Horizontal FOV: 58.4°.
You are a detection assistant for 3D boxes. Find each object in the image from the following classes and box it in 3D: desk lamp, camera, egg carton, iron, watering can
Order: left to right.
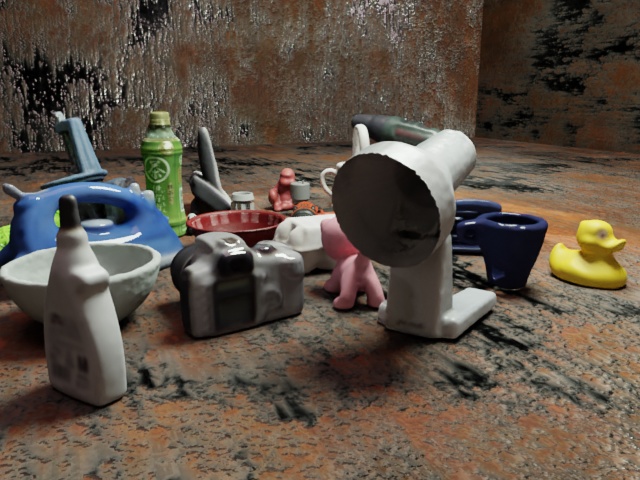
[{"bbox_3d":[-0.311,-0.020,0.809,0.259,0.141,0.118,-12,18,-38],"label":"iron"},{"bbox_3d":[-0.109,0.036,0.672,0.143,0.101,0.136,-10,17,-34],"label":"camera"},{"bbox_3d":[0.008,0.003,0.865,0.151,0.069,0.107,-7,16,-24],"label":"egg carton"},{"bbox_3d":[0.090,-0.135,1.156,0.173,0.194,0.100,-7,16,-26],"label":"watering can"},{"bbox_3d":[0.109,-0.007,0.614,0.117,0.214,0.204,10,18,35],"label":"desk lamp"}]

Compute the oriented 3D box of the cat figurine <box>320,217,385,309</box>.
[{"bbox_3d":[0.039,0.014,0.725,0.067,0.118,0.127,-4,15,-13],"label":"cat figurine"}]

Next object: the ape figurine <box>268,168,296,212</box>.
[{"bbox_3d":[-0.075,-0.115,1.282,0.077,0.092,0.076,2,15,9],"label":"ape figurine"}]

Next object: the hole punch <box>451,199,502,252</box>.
[{"bbox_3d":[0.241,-0.031,0.955,0.108,0.091,0.101,2,14,7],"label":"hole punch"}]

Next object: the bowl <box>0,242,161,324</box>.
[{"bbox_3d":[-0.261,0.057,0.641,0.167,0.075,0.167,0,14,0],"label":"bowl"}]

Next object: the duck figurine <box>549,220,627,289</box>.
[{"bbox_3d":[0.371,0.014,0.791,0.078,0.086,0.104,-11,18,-38],"label":"duck figurine"}]

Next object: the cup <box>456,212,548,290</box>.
[{"bbox_3d":[0.238,0.016,0.762,0.117,0.095,0.091,0,14,-1],"label":"cup"}]

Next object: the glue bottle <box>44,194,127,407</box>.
[{"bbox_3d":[-0.200,0.048,0.477,0.077,0.173,0.037,9,17,32],"label":"glue bottle"}]

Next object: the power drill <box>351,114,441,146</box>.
[{"bbox_3d":[0.170,-0.169,1.259,0.228,0.208,0.076,7,16,27],"label":"power drill"}]

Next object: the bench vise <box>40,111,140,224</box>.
[{"bbox_3d":[-0.429,-0.130,1.080,0.207,0.220,0.121,1,14,4],"label":"bench vise"}]

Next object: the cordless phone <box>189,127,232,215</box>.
[{"bbox_3d":[-0.240,-0.154,1.247,0.094,0.185,0.147,-4,15,-15],"label":"cordless phone"}]
